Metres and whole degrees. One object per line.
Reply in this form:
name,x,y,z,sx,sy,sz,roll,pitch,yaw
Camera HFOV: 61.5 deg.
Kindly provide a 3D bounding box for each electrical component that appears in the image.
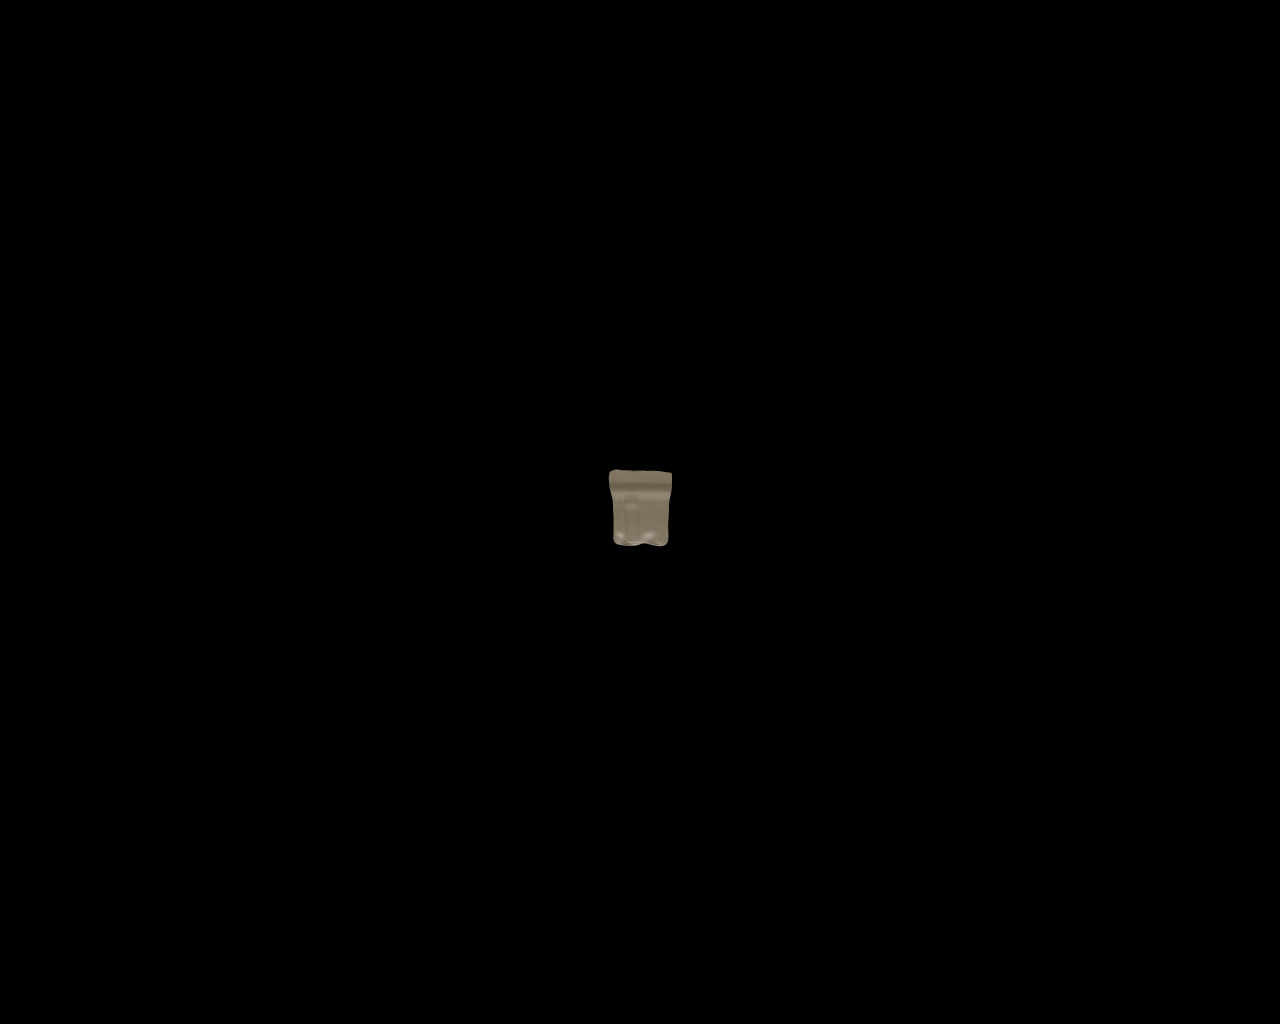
electrical component,0.001,-0.003,0.650,0.040,0.046,0.040,0,0,0
